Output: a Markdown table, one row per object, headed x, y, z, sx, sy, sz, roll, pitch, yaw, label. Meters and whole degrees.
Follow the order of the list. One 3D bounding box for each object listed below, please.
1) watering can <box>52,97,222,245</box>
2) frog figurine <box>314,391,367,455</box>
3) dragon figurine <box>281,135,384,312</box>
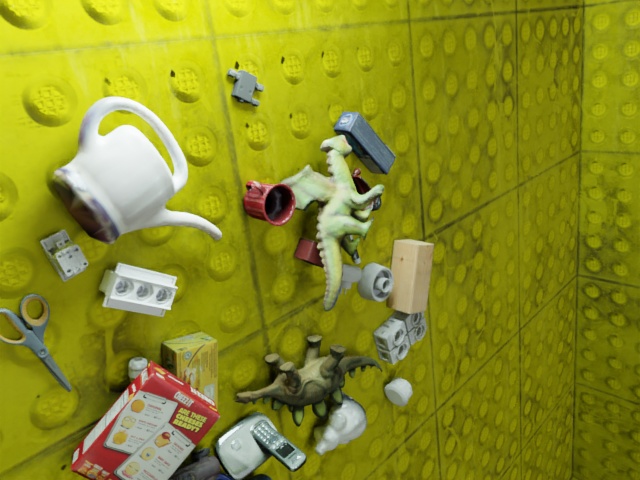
| x | y | z | sx | sy | sz | roll | pitch | yaw | label |
| --- | --- | --- | --- | --- | --- | --- | --- | --- | --- |
| -0.318 | -0.077 | 0.918 | 0.228 | 0.104 | 0.341 | -46 | 126 | -28 | watering can |
| 0.051 | 0.509 | 1.390 | 0.162 | 0.123 | 0.134 | -50 | 149 | -41 | frog figurine |
| 0.004 | -0.062 | 1.224 | 0.242 | 0.121 | 0.414 | 25 | 79 | -8 | dragon figurine |
